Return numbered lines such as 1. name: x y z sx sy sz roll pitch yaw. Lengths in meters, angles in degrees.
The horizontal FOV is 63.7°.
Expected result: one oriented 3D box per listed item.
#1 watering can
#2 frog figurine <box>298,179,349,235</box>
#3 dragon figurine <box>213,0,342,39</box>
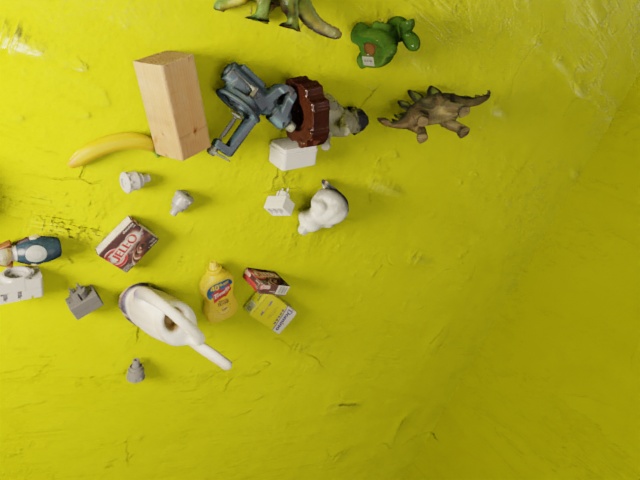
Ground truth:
1. watering can: -0.365 0.215 1.289 0.106 0.225 0.340 -55 141 -25
2. frog figurine: 0.005 -0.076 1.506 0.161 0.123 0.134 -51 158 -20
3. dragon figurine: -0.095 -0.586 1.113 0.412 0.123 0.240 -6 111 -41
